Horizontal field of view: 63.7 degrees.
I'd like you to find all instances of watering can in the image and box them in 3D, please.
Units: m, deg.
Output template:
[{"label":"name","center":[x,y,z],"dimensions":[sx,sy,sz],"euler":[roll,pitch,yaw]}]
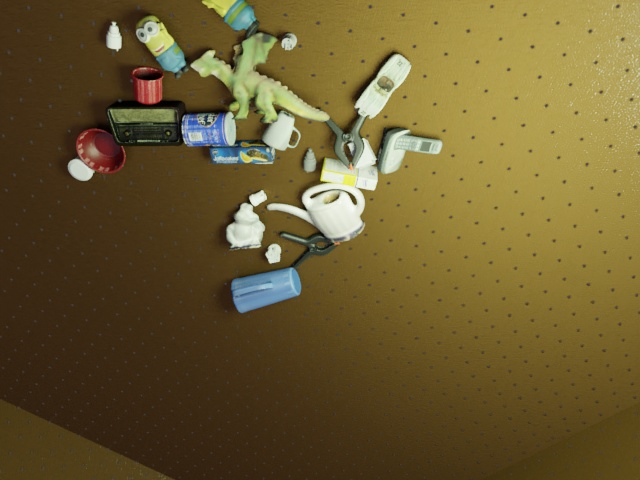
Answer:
[{"label":"watering can","center":[0.005,-0.088,1.742],"dimensions":[0.345,0.106,0.220],"euler":[-12,125,30]}]

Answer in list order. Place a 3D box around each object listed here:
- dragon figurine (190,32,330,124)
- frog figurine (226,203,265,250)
[{"label":"dragon figurine","center":[-0.170,-0.469,1.479],"dimensions":[0.410,0.124,0.238],"euler":[5,113,8]},{"label":"frog figurine","center":[-0.265,-0.049,1.807],"dimensions":[0.137,0.123,0.160],"euler":[-6,88,19]}]
